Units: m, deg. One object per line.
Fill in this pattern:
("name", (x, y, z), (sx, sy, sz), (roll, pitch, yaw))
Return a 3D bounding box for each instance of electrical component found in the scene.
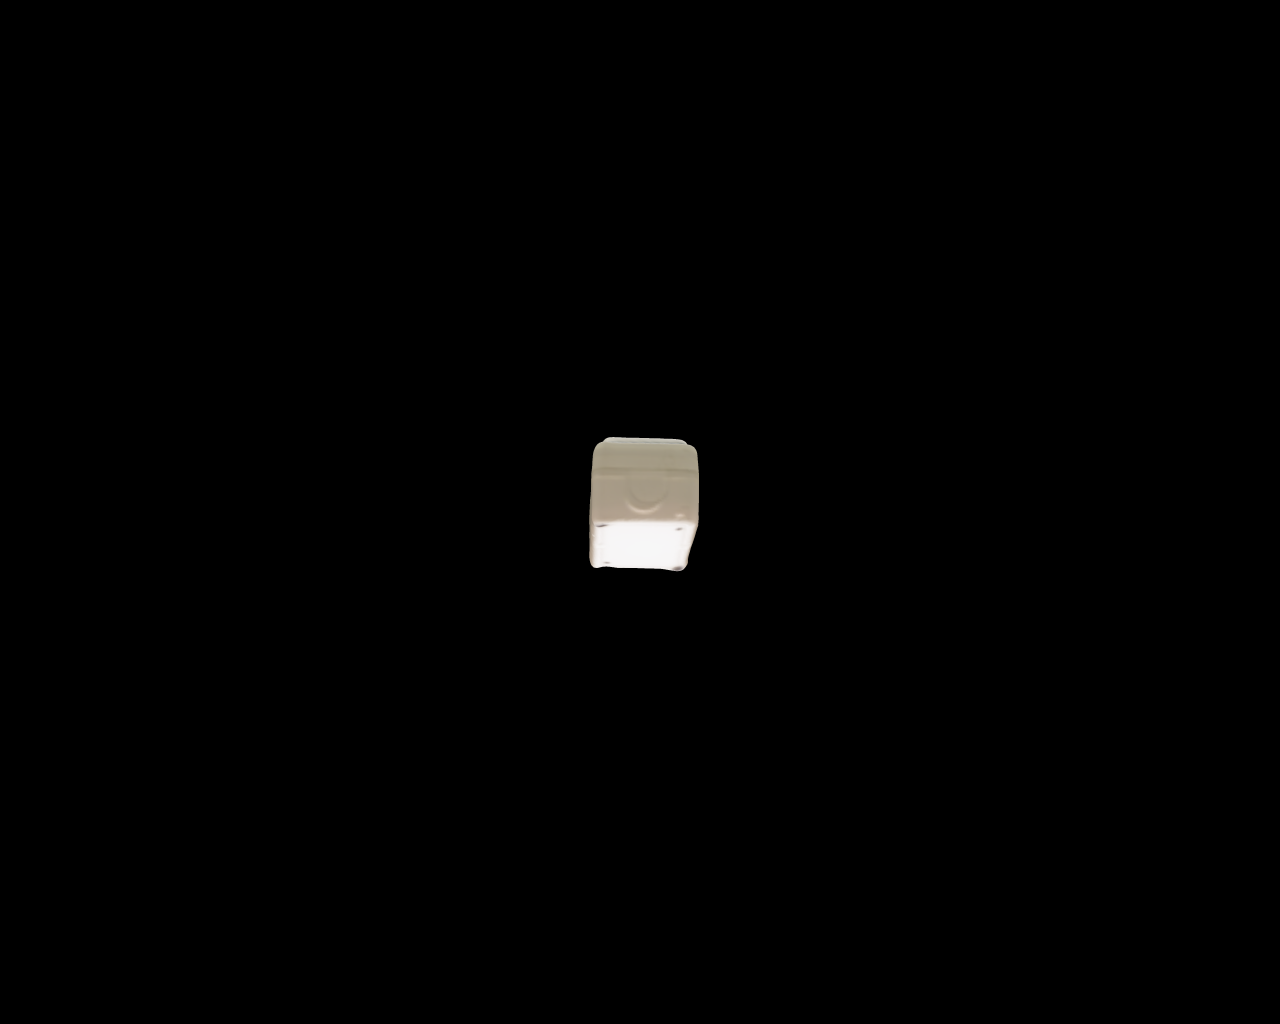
("electrical component", (0.001, -0.003, 0.650), (0.062, 0.061, 0.096), (1, -23, -3))
